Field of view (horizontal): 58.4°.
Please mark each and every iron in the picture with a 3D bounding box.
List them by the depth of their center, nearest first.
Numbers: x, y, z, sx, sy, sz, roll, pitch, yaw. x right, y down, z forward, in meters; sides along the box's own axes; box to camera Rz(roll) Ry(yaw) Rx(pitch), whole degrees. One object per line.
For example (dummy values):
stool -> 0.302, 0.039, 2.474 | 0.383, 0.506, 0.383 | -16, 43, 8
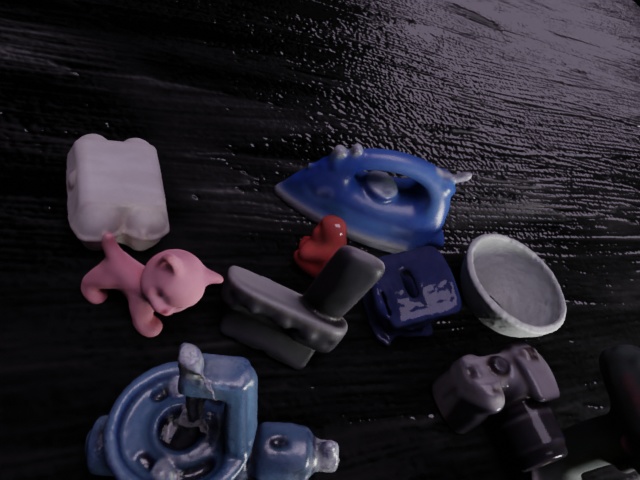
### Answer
iron -> 0.079, -0.078, 0.805 | 0.259, 0.141, 0.118 | 14, 48, -19

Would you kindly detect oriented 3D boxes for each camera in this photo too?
camera -> 0.233, 0.202, 0.689 | 0.143, 0.100, 0.136 | -1, 54, -30

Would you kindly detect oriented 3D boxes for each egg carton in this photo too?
egg carton -> -0.234, -0.057, 0.659 | 0.107, 0.069, 0.150 | 0, 54, -30

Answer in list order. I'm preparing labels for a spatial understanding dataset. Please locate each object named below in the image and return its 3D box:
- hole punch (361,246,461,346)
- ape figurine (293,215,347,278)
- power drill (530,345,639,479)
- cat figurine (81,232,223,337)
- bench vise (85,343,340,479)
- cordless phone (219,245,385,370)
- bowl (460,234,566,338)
hole punch -> 0.114, 0.069, 0.739 | 0.101, 0.091, 0.108 | 1, 53, -29
ape figurine -> 0.007, 0.003, 0.732 | 0.078, 0.092, 0.076 | -19, 65, -39
power drill -> 0.330, 0.242, 0.635 | 0.076, 0.208, 0.229 | 20, 46, -14
cat figurine -> -0.170, 0.036, 0.584 | 0.128, 0.117, 0.067 | 31, 45, -3
bench vise -> -0.074, 0.145, 0.476 | 0.208, 0.219, 0.121 | 1, 53, -29
cordless phone -> -0.022, 0.046, 0.613 | 0.148, 0.185, 0.094 | 24, 46, -10
bowl -> 0.265, 0.077, 0.830 | 0.168, 0.074, 0.167 | 16, 48, -18
